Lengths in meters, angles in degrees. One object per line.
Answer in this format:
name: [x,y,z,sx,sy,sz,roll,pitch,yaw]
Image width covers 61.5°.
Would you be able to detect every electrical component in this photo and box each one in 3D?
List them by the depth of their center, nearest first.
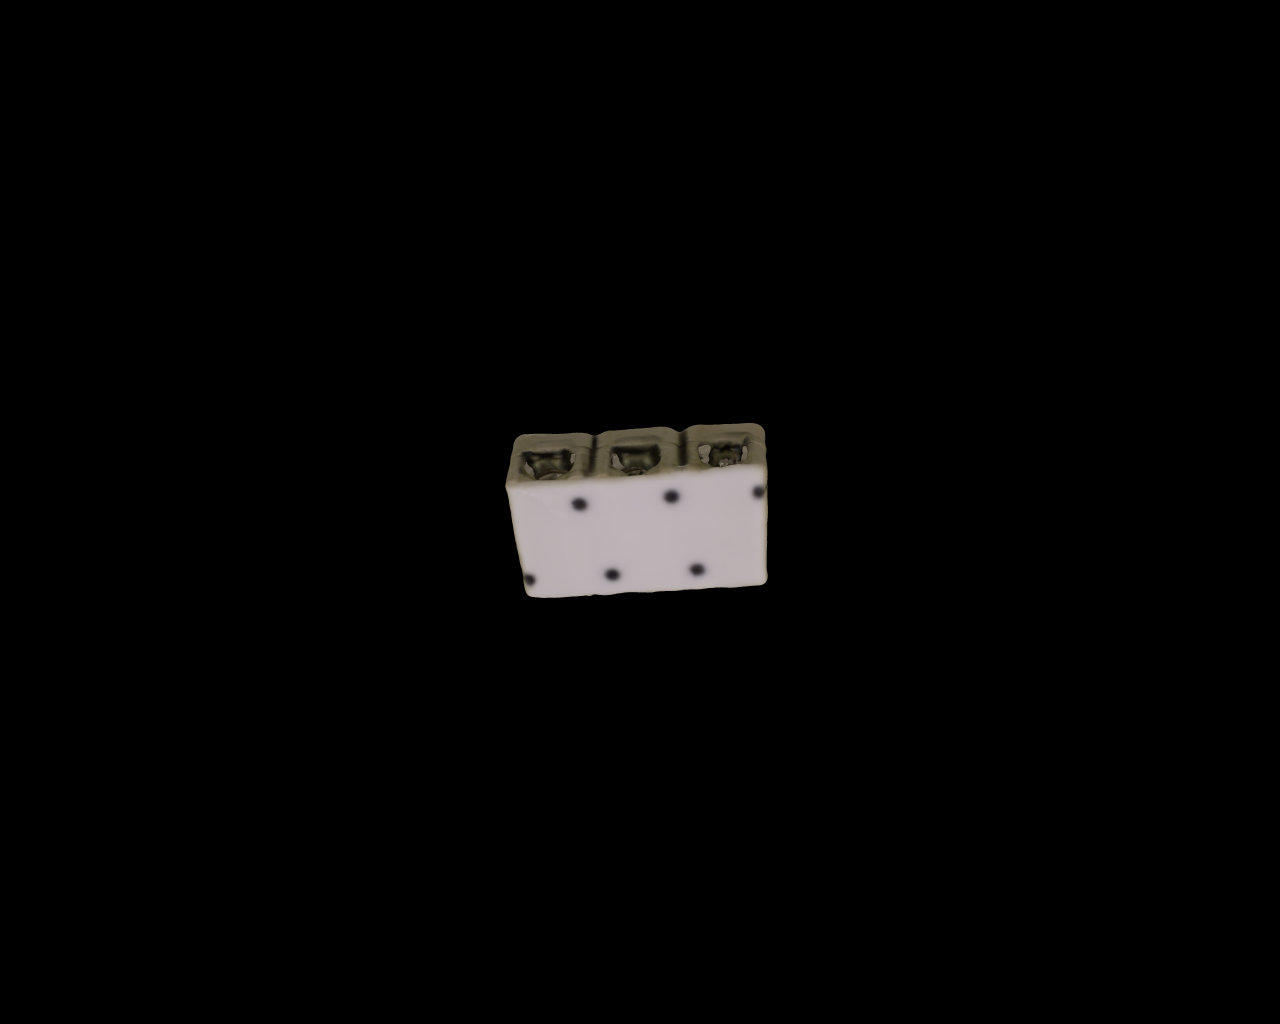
electrical component: [0.001,-0.003,0.650,0.150,0.089,0.062,-3,35,2]
